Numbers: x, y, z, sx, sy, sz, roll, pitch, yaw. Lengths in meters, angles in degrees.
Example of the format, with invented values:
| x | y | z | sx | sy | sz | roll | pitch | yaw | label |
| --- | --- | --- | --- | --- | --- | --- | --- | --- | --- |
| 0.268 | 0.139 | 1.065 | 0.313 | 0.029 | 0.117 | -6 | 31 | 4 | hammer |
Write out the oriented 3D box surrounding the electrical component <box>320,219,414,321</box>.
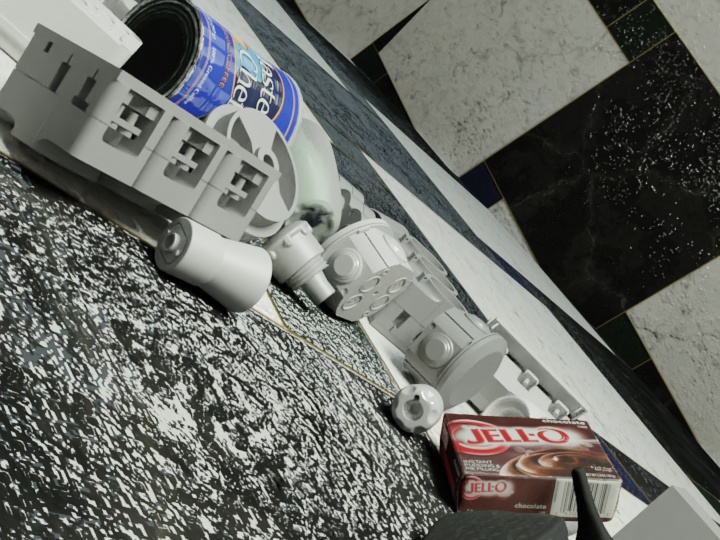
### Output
| x | y | z | sx | sy | sz | roll | pitch | yaw | label |
| --- | --- | --- | --- | --- | --- | --- | --- | --- | --- |
| 0.000 | 0.000 | 0.876 | 0.051 | 0.080 | 0.080 | 56 | 14 | 24 | electrical component |

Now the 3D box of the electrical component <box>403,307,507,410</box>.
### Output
| x | y | z | sx | sy | sz | roll | pitch | yaw | label |
| --- | --- | --- | --- | --- | --- | --- | --- | --- | --- |
| 0.080 | 0.074 | 0.903 | 0.051 | 0.080 | 0.080 | 45 | 9 | 27 | electrical component |

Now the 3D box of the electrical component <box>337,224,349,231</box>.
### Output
| x | y | z | sx | sy | sz | roll | pitch | yaw | label |
| --- | --- | --- | --- | --- | --- | --- | --- | --- | --- |
| -0.003 | -0.008 | 0.973 | 0.055 | 0.048 | 0.066 | 39 | 35 | -22 | electrical component |

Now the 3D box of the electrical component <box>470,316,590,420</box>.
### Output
| x | y | z | sx | sy | sz | roll | pitch | yaw | label |
| --- | --- | --- | --- | --- | --- | --- | --- | --- | --- |
| 0.142 | 0.113 | 1.007 | 0.121 | 0.079 | 0.063 | 45 | 40 | -3 | electrical component |

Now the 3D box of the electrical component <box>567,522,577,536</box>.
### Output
| x | y | z | sx | sy | sz | roll | pitch | yaw | label |
| --- | --- | --- | --- | --- | --- | --- | --- | --- | --- |
| 0.156 | 0.162 | 0.871 | 0.077 | 0.079 | 0.043 | 41 | -18 | -21 | electrical component |

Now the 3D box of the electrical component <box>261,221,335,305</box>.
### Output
| x | y | z | sx | sy | sz | roll | pitch | yaw | label |
| --- | --- | --- | --- | --- | --- | --- | --- | --- | --- |
| -0.044 | -0.003 | 0.815 | 0.062 | 0.048 | 0.048 | 52 | 11 | 0 | electrical component |

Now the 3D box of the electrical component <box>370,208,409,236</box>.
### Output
| x | y | z | sx | sy | sz | roll | pitch | yaw | label |
| --- | --- | --- | --- | --- | --- | --- | --- | --- | --- |
| 0.032 | -0.027 | 1.189 | 0.079 | 0.043 | 0.077 | 50 | 12 | 24 | electrical component |

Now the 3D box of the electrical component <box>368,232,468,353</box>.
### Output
| x | y | z | sx | sy | sz | roll | pitch | yaw | label |
| --- | --- | --- | --- | --- | --- | --- | --- | --- | --- |
| 0.052 | 0.025 | 1.021 | 0.089 | 0.062 | 0.150 | 41 | 11 | -20 | electrical component |

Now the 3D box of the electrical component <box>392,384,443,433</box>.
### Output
| x | y | z | sx | sy | sz | roll | pitch | yaw | label |
| --- | --- | --- | --- | --- | --- | --- | --- | --- | --- |
| 0.045 | 0.100 | 0.790 | 0.035 | 0.035 | 0.061 | 48 | 8 | 11 | electrical component |

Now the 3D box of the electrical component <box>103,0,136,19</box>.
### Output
| x | y | z | sx | sy | sz | roll | pitch | yaw | label |
| --- | --- | --- | --- | --- | --- | --- | --- | --- | --- |
| -0.189 | -0.190 | 0.951 | 0.099 | 0.048 | 0.100 | 52 | 13 | 32 | electrical component |

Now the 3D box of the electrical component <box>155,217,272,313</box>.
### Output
| x | y | z | sx | sy | sz | roll | pitch | yaw | label |
| --- | --- | --- | --- | --- | --- | --- | --- | --- | --- |
| -0.091 | -0.005 | 0.655 | 0.065 | 0.044 | 0.044 | 29 | 19 | -42 | electrical component |

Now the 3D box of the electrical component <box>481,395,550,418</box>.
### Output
| x | y | z | sx | sy | sz | roll | pitch | yaw | label |
| --- | --- | --- | --- | --- | --- | --- | --- | --- | --- |
| 0.137 | 0.142 | 0.922 | 0.057 | 0.058 | 0.078 | 40 | 12 | -42 | electrical component |

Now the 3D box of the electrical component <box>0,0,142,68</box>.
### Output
| x | y | z | sx | sy | sz | roll | pitch | yaw | label |
| --- | --- | --- | --- | --- | --- | --- | --- | --- | --- |
| -0.217 | -0.173 | 0.757 | 0.113 | 0.057 | 0.078 | 42 | 11 | -16 | electrical component |

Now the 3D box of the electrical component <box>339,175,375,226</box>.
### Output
| x | y | z | sx | sy | sz | roll | pitch | yaw | label |
| --- | --- | --- | --- | --- | --- | --- | --- | --- | --- |
| -0.027 | -0.057 | 1.055 | 0.074 | 0.052 | 0.138 | 39 | 12 | -31 | electrical component |

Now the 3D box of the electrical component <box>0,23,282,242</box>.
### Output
| x | y | z | sx | sy | sz | roll | pitch | yaw | label |
| --- | --- | --- | --- | --- | --- | --- | --- | --- | --- |
| -0.134 | -0.076 | 0.654 | 0.089 | 0.061 | 0.150 | 32 | 1 | 36 | electrical component |
